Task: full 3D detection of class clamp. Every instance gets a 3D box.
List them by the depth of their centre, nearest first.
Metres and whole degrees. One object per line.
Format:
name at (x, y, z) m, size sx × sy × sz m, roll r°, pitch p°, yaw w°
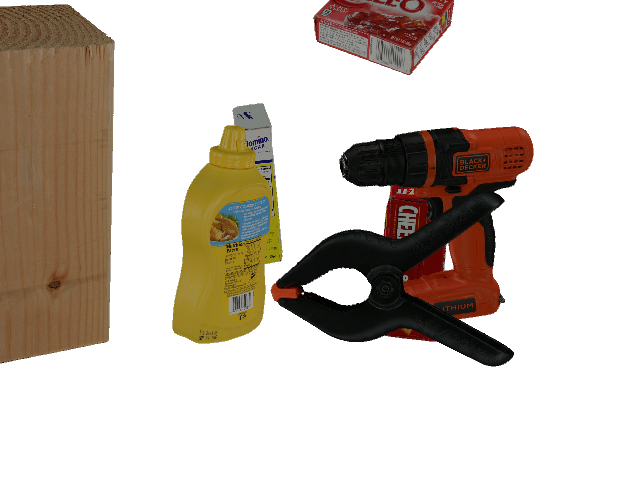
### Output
clamp at (0.054, 0.040, 0.745) m, size 0.171 × 0.120 × 0.039 m, roll -12°, pitch -2°, yaw 13°

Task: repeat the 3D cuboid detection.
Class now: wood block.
wood block at (-0.189, -0.036, 0.678) m, size 0.090 × 0.206 × 0.090 m, roll -10°, pitch 31°, yaw -30°

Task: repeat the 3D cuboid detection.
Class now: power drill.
power drill at (0.107, -0.015, 1.008) m, size 0.184 × 0.188 × 0.057 m, roll -6°, pitch 26°, yaw -12°

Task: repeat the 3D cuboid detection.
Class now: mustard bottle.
mustard bottle at (-0.085, -0.008, 0.962) m, size 0.058 × 0.192 × 0.096 m, roll 19°, pitch 21°, yaw 36°

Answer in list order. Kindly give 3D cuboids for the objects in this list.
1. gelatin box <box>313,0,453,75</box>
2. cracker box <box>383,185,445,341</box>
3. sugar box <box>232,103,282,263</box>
gelatin box at (0.050, -0.176, 0.850) m, size 0.089 × 0.030 × 0.073 m, roll 24°, pitch 53°, yaw 20°
cracker box at (0.109, -0.006, 1.218) m, size 0.072 × 0.164 × 0.213 m, roll 4°, pitch 22°, yaw 6°
sugar box at (-0.077, -0.068, 1.293) m, size 0.048 × 0.176 × 0.093 m, roll -9°, pitch 25°, yaw -6°
